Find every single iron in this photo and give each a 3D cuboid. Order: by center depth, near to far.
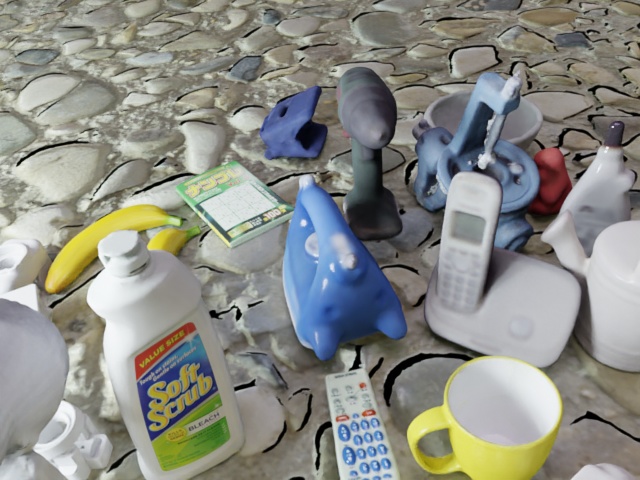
[{"bbox_3d":[0.006,0.002,0.643,0.119,0.142,0.257,-15,41,-9],"label":"iron"}]

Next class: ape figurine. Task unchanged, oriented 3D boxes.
[{"bbox_3d":[0.289,-0.078,0.736,0.076,0.092,0.078,-1,41,7],"label":"ape figurine"}]

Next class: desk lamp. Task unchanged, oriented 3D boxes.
[{"bbox_3d":[-0.233,0.176,0.418,0.118,0.214,0.202,-16,41,-10],"label":"desk lamp"}]

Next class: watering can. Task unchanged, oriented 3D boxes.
[{"bbox_3d":[0.298,0.024,0.535,0.172,0.194,0.101,5,42,14],"label":"watering can"}]

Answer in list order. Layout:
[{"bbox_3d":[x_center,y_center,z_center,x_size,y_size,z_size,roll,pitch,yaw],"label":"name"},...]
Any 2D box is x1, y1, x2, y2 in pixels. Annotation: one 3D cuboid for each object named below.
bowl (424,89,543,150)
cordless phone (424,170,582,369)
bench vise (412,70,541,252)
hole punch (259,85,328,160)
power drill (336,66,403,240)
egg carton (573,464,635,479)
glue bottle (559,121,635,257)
[{"bbox_3d":[0.237,-0.154,0.846,0.167,0.075,0.167,-4,40,4],"label":"bowl"},{"bbox_3d":[0.179,0.027,0.556,0.147,0.185,0.094,16,45,24],"label":"cordless phone"},{"bbox_3d":[0.172,-0.108,0.689,0.206,0.220,0.122,29,52,35],"label":"bench vise"},{"bbox_3d":[-0.044,-0.190,0.915,0.101,0.091,0.108,2,41,10],"label":"hole punch"},{"bbox_3d":[0.061,-0.108,0.713,0.075,0.209,0.229,-7,40,0],"label":"power drill"},{"bbox_3d":[0.198,0.232,0.402,0.150,0.069,0.107,-33,47,-27],"label":"egg carton"},{"bbox_3d":[0.316,-0.055,0.642,0.078,0.173,0.037,13,44,22],"label":"glue bottle"}]
